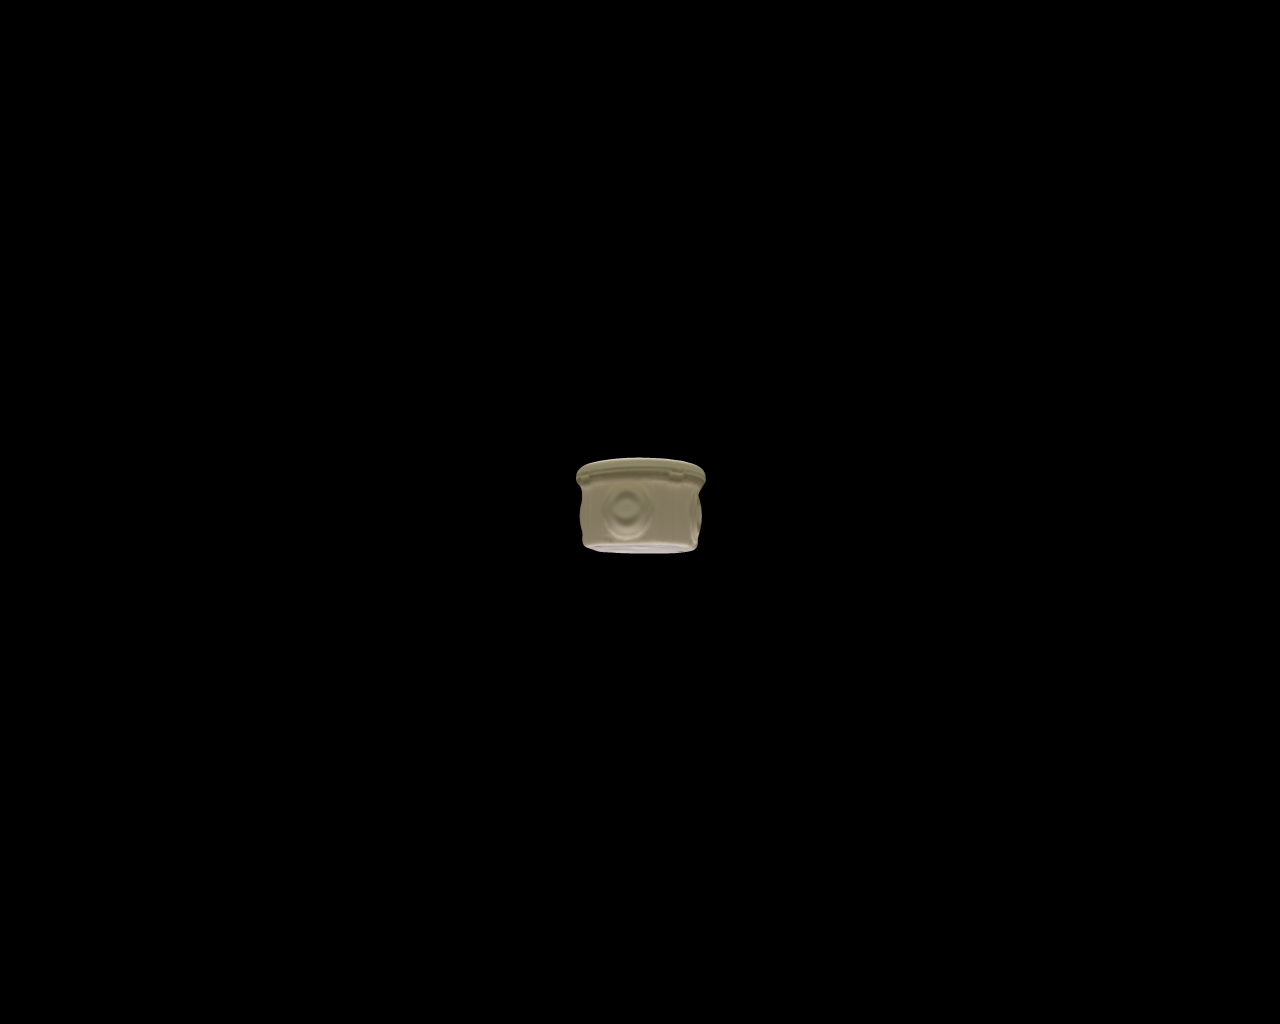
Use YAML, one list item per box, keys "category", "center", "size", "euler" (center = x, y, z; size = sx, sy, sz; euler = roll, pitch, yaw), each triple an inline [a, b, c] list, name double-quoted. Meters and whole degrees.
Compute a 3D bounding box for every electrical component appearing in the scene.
- category: "electrical component"
  center: [0.001, -0.003, 0.650]
  size: [0.080, 0.051, 0.080]
  euler: [0, -7, 0]
